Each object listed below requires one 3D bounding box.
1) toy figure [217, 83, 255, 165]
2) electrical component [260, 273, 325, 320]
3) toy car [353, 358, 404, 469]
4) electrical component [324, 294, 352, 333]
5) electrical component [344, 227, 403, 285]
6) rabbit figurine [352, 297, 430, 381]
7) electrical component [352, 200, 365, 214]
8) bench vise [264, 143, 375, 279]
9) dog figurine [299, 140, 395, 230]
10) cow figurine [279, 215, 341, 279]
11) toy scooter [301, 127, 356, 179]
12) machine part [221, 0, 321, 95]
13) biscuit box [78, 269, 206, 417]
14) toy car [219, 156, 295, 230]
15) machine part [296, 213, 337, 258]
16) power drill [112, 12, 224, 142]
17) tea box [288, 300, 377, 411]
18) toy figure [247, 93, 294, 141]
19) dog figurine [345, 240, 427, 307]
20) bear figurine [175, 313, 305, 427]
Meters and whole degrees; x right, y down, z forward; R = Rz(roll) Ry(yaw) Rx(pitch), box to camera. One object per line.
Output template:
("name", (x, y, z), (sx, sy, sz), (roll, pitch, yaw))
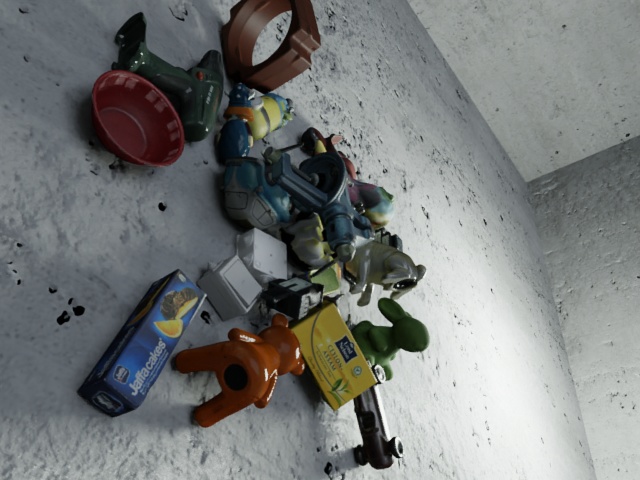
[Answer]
("toy figure", (-0.158, -0.217, 1.016), (0.064, 0.058, 0.154), (10, 81, -25))
("electrical component", (-0.053, 0.098, 0.907), (0.119, 0.075, 0.047), (-22, 126, -57))
("toy car", (0.094, 0.329, 1.021), (0.053, 0.089, 0.202), (14, 59, -57))
("electrical component", (0.028, 0.154, 1.071), (0.078, 0.045, 0.102), (-50, 129, -56))
("electrical component", (0.124, 0.035, 1.231), (0.058, 0.134, 0.115), (43, 38, -36))
("rabbit figurine", (0.155, 0.207, 1.122), (0.121, 0.170, 0.159), (44, 37, -33))
("electrical component", (0.049, -0.053, 1.140), (0.021, 0.094, 0.063), (60, 11, -23))
("bench vise", (-0.008, -0.074, 0.925), (0.240, 0.129, 0.223), (33, 48, -43))
("dog figurine", (0.052, -0.120, 1.197), (0.219, 0.192, 0.108), (60, 31, -37))
("cow figurine", (-0.017, 0.033, 1.075), (0.068, 0.098, 0.167), (-84, 157, -48))
("toy scooter", (0.034, -0.204, 1.322), (0.183, 0.075, 0.135), (55, 31, -8))
("machine part", (-0.105, -0.428, 1.137), (0.087, 0.201, 0.201), (19, 53, -53))
("biscuit box", (-0.225, 0.129, 0.703), (0.059, 0.063, 0.203), (50, 34, -23))
("toy car", (-0.121, -0.071, 0.979), (0.103, 0.109, 0.161), (-60, 139, -26))
("machine part", (-0.002, -0.004, 1.159), (0.138, 0.039, 0.084), (62, 35, -9))
("power drill", (-0.257, -0.299, 0.949), (0.207, 0.086, 0.232), (37, 43, -50))
("tea box", (0.017, 0.206, 0.971), (0.098, 0.068, 0.169), (-32, 96, -14))
("toy figure", (-0.115, -0.260, 1.126), (0.089, 0.082, 0.180), (62, 29, -2))
("dog figurine", (0.118, 0.022, 1.124), (0.121, 0.172, 0.190), (80, 0, -60))
("bear figurine", (-0.108, 0.186, 0.820), (0.196, 0.132, 0.120), (-13, 81, -77))
